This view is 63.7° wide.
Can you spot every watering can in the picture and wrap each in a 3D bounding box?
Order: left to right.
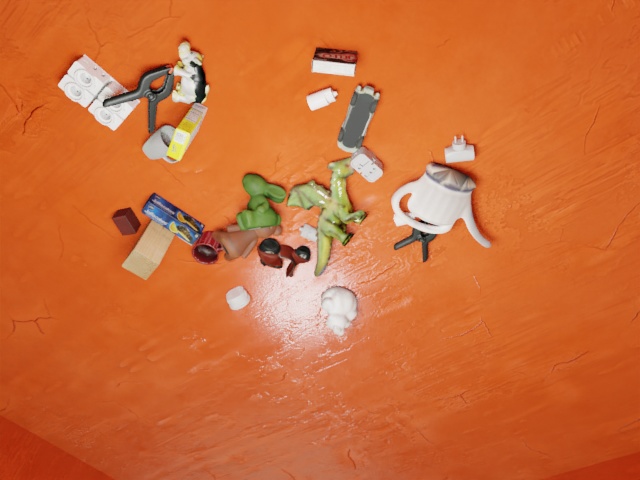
[{"bbox_3d":[0.391,-0.102,1.536,0.347,0.106,0.219,18,126,-6],"label":"watering can"}]

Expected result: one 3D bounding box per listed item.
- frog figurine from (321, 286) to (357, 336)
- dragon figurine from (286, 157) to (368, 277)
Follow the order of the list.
[{"bbox_3d":[0.064,0.244,1.797,0.136,0.163,0.121,36,121,-19],"label":"frog figurine"},{"bbox_3d":[0.005,-0.081,1.605,0.243,0.124,0.403,38,118,4],"label":"dragon figurine"}]
